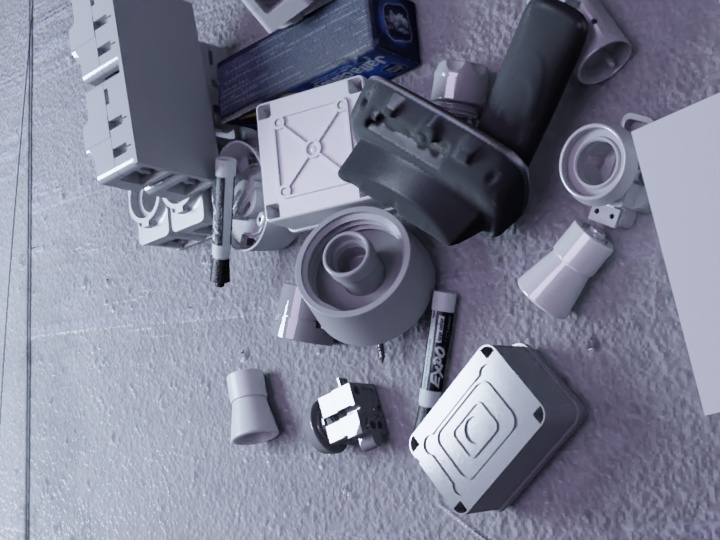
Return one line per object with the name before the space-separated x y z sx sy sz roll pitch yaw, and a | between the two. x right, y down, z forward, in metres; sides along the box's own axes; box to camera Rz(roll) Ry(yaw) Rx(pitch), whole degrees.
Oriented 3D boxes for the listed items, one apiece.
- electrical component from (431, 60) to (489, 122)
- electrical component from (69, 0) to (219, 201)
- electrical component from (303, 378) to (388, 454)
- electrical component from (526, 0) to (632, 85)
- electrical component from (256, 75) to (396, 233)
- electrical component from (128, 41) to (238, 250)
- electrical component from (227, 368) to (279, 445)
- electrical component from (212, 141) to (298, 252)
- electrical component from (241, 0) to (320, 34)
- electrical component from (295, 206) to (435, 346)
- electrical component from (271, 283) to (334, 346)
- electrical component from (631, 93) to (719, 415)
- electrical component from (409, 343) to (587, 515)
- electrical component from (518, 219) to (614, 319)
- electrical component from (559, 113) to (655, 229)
electrical component | 0.077 -0.132 0.845 0.043 0.043 0.062 13 96 44
electrical component | -0.197 -0.163 0.980 0.060 0.105 0.186 -21 72 32
electrical component | -0.014 0.126 0.905 0.055 0.048 0.066 -29 66 30
electrical component | 0.146 -0.165 0.782 0.079 0.043 0.077 -45 58 31
electrical component | -0.027 -0.097 0.913 0.109 0.056 0.108 -12 77 26
electrical component | -0.179 -0.124 1.075 0.105 0.060 0.186 -17 74 41
electrical component | -0.102 0.124 0.992 0.044 0.044 0.065 -32 60 37
electrical component | -0.096 -0.065 0.988 0.099 0.064 0.099 -5 82 43
electrical component | -0.029 -0.273 0.906 0.150 0.061 0.089 -31 28 22
electrical component | 0.000 0.000 0.862 0.108 0.060 0.108 -10 60 19
electrical component | -0.047 0.038 0.938 0.055 0.055 0.047 9 89 44
electrical component | 0.249 -0.015 0.657 0.105 0.060 0.186 -23 70 40
electrical component | 0.101 0.116 0.787 0.113 0.057 0.078 -55 53 25
electrical component | 0.149 -0.003 0.766 0.065 0.044 0.044 -54 53 20
electrical component | 0.174 -0.070 0.737 0.058 0.057 0.078 26 104 42
